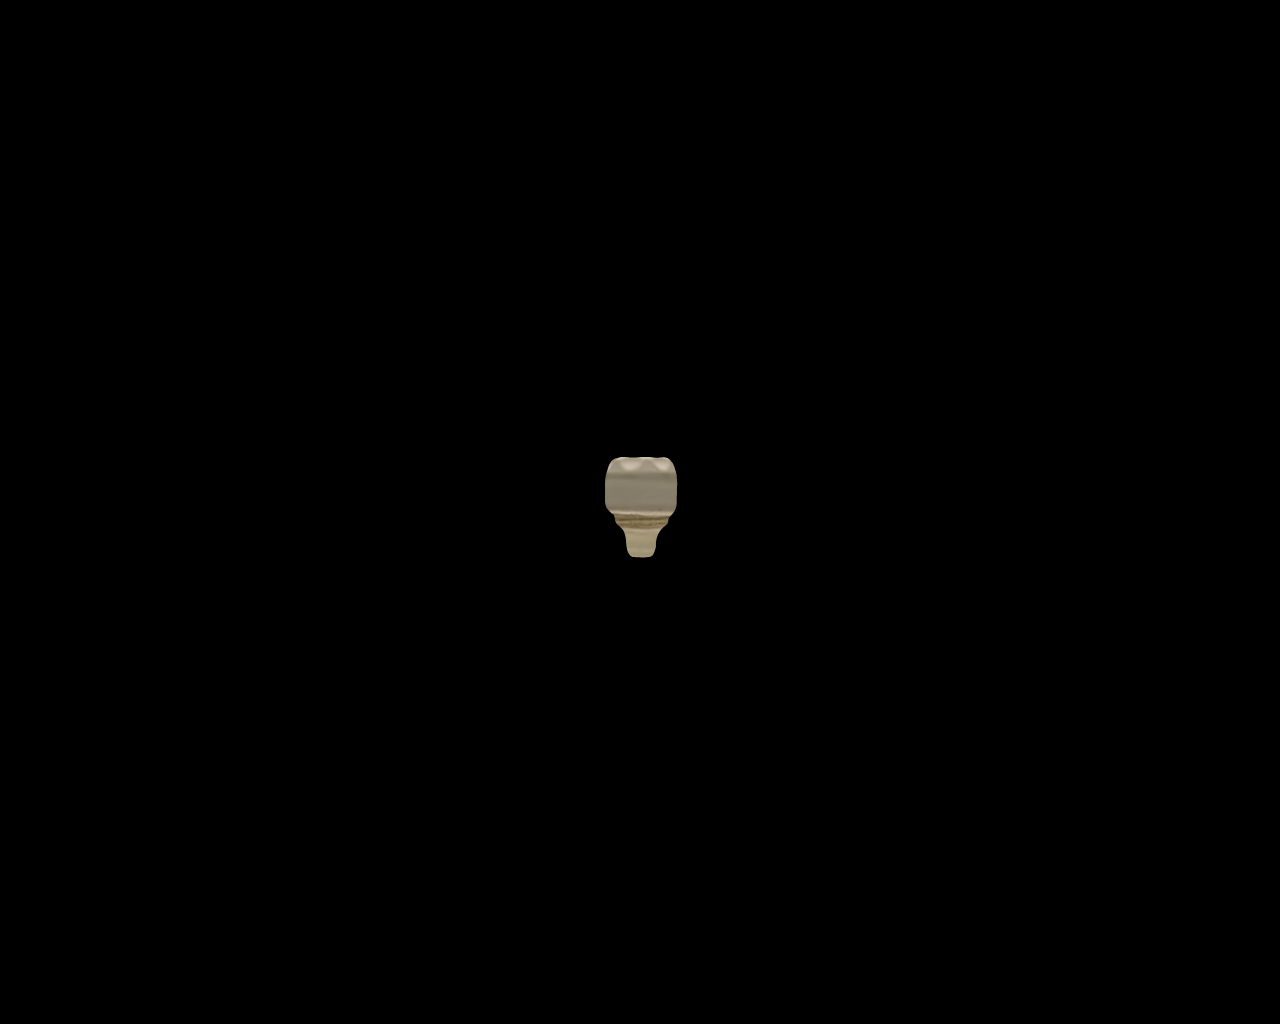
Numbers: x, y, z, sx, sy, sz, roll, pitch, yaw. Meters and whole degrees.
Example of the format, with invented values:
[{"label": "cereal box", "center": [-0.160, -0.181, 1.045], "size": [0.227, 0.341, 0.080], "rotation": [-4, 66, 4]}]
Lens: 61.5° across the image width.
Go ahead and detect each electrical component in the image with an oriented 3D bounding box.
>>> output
[{"label": "electrical component", "center": [0.001, -0.003, 0.650], "size": [0.043, 0.062, 0.043], "rotation": [0, 0, 0]}]
